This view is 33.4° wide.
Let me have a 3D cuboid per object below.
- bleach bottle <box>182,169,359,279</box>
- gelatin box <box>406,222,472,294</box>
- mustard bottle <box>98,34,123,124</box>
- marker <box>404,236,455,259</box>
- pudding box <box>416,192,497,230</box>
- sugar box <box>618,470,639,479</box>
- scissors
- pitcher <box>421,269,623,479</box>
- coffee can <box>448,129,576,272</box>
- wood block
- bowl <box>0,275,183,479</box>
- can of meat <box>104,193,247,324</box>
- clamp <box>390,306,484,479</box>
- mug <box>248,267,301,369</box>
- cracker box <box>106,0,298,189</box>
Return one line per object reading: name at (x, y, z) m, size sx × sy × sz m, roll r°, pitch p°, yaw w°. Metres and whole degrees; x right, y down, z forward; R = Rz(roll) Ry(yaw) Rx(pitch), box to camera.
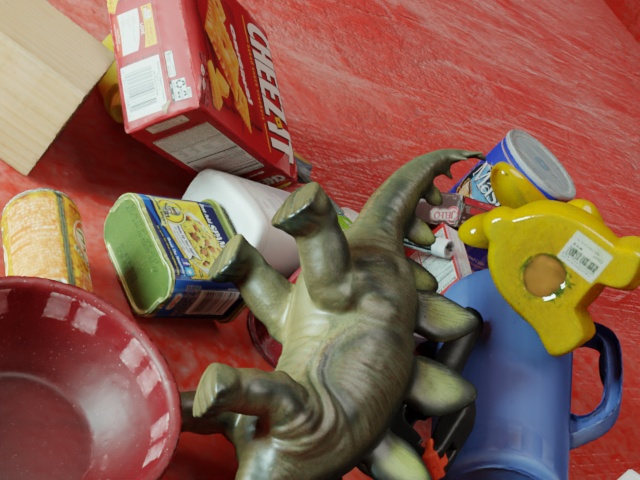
bleach bottle at (-0.006, 0.001, 0.955) m, size 0.250 × 0.068 × 0.103 m, roll 11°, pitch 28°, yaw -49°
gelatin box at (0.115, 0.038, 1.061) m, size 0.030 × 0.073 × 0.089 m, roll 29°, pitch 31°, yaw -29°
mustard bottle at (-0.157, -0.155, 0.977) m, size 0.096 × 0.058 × 0.191 m, roll 43°, pitch 28°, yaw -17°
marker at (0.080, -0.004, 1.061) m, size 0.121 × 0.020 × 0.020 m, roll 16°, pitch 6°, yaw 40°
pudding box at (0.133, -0.028, 1.145) m, size 0.089 × 0.039 × 0.114 m, roll 14°, pitch -2°, yaw -45°
sugar box at (0.227, 0.265, 0.853) m, size 0.175 × 0.048 × 0.093 m, roll -28°, pitch 62°, yaw -33°
scissors at (-0.012, -0.062, 1.025) m, size 0.096 × 0.016 × 0.202 m, roll 26°, pitch 13°, yaw -50°
pitcher at (0.168, 0.142, 0.925) m, size 0.145 × 0.149 × 0.242 m, roll 38°, pitch 32°, yaw -15°
coffee can at (0.204, -0.042, 1.215) m, size 0.102 × 0.140 × 0.103 m, roll 32°, pitch 31°, yaw -22°
wood block at (-0.269, -0.155, 0.795) m, size 0.206 × 0.090 × 0.090 m, roll 37°, pitch 29°, yaw -13°
bowl at (-0.163, 0.099, 0.614) m, size 0.162 × 0.055 × 0.162 m, roll 22°, pitch 39°, yaw -19°
can of meat at (-0.109, 0.013, 0.817) m, size 0.083 × 0.058 × 0.102 m, roll 6°, pitch 46°, yaw -47°
clamp at (0.092, 0.118, 0.864) m, size 0.039 × 0.120 × 0.171 m, roll 59°, pitch 7°, yaw -35°
mug at (0.007, 0.059, 0.881) m, size 0.093 × 0.082 × 0.117 m, roll 50°, pitch 29°, yaw 10°
cracker box at (-0.097, -0.141, 0.903) m, size 0.213 × 0.072 × 0.164 m, roll 33°, pitch 43°, yaw -66°
